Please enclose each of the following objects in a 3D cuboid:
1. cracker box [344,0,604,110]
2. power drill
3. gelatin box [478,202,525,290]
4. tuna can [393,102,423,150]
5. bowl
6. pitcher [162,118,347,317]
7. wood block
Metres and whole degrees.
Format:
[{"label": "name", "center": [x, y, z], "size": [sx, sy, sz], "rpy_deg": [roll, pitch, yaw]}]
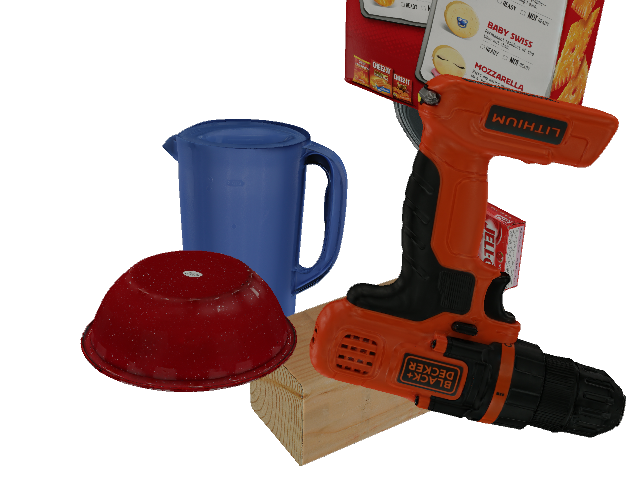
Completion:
[{"label": "cracker box", "center": [0.101, -0.178, 0.699], "size": [0.164, 0.214, 0.072], "rpy_deg": [27, 50, 25]}, {"label": "power drill", "center": [0.101, 0.012, 0.594], "size": [0.184, 0.188, 0.057], "rpy_deg": [14, 11, -5]}, {"label": "gelatin box", "center": [0.204, 0.005, 1.267], "size": [0.030, 0.089, 0.073], "rpy_deg": [-16, 32, -29]}, {"label": "tuna can", "center": [0.101, -0.096, 0.877], "size": [0.033, 0.086, 0.086], "rpy_deg": [-39, 10, -13]}, {"label": "bowl", "center": [-0.096, 0.049, 0.792], "size": [0.162, 0.055, 0.162], "rpy_deg": [2, 22, -1]}, {"label": "pitcher", "center": [-0.069, 0.004, 1.076], "size": [0.144, 0.243, 0.149], "rpy_deg": [-9, 21, -30]}, {"label": "wood block", "center": [0.049, 0.102, 0.932], "size": [0.205, 0.090, 0.091], "rpy_deg": [-17, 37, -26]}]
